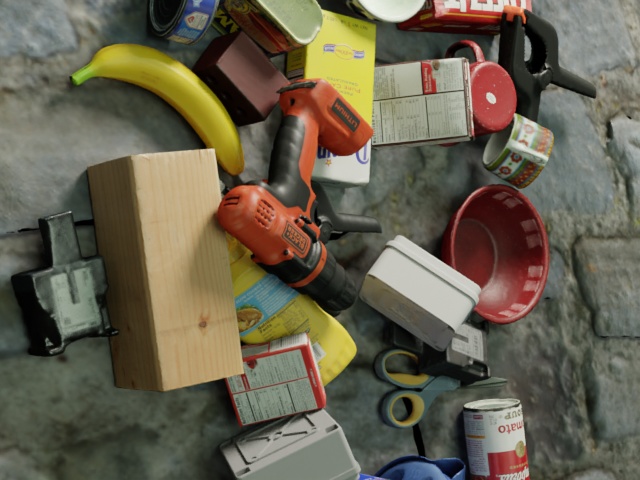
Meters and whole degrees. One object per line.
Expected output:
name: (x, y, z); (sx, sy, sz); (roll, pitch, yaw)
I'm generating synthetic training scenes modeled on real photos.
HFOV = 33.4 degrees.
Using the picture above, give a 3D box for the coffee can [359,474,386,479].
coffee can: (0.017, 0.274, 1.037); (0.102, 0.141, 0.103); (2, 87, -37)

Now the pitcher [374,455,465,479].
pitcher: (0.154, 0.342, 1.154); (0.242, 0.149, 0.145); (33, 53, -34)

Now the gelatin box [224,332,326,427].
gelatin box: (-0.045, 0.134, 1.026); (0.089, 0.030, 0.073); (-13, 113, 5)

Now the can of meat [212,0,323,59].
can of meat: (-0.057, -0.228, 1.054); (0.102, 0.084, 0.057); (42, 63, -27)

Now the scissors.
scissors: (0.137, 0.179, 1.210); (0.201, 0.016, 0.096); (23, 70, -33)

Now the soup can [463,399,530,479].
soup can: (0.202, 0.238, 1.223); (0.068, 0.069, 0.102); (-6, 89, -37)

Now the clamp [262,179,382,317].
clamp: (-0.007, 0.001, 1.092); (0.171, 0.039, 0.120); (33, 67, -40)

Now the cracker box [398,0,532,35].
cracker box: (0.163, -0.351, 1.233); (0.163, 0.072, 0.214); (-5, 91, -37)

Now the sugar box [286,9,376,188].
sugar box: (0.010, -0.147, 1.122); (0.093, 0.048, 0.176); (5, 82, -35)

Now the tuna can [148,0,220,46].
tuna can: (-0.128, -0.228, 1.000); (0.033, 0.086, 0.086); (8, 82, -34)

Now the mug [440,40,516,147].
mug: (0.168, -0.169, 1.218); (0.093, 0.082, 0.117); (-1, 87, -36)

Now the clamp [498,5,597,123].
clamp: (0.264, -0.198, 1.275); (0.164, 0.036, 0.210); (-42, 131, -24)

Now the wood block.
wood block: (-0.141, 0.027, 0.971); (0.090, 0.090, 0.206); (-8, 91, -38)

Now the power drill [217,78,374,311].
power drill: (-0.006, -0.045, 1.020); (0.184, 0.057, 0.187); (42, 53, -41)

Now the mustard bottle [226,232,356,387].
mustard bottle: (-0.051, 0.065, 1.050); (0.096, 0.058, 0.191); (-37, 110, -7)

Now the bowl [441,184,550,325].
bowl: (0.192, 0.017, 1.239); (0.161, 0.055, 0.162); (3, 85, -36)

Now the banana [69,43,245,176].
banana: (-0.142, -0.134, 1.018); (0.197, 0.037, 0.069); (29, 89, -30)

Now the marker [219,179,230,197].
marker: (-0.088, -0.036, 1.058); (0.121, 0.020, 0.020); (46, 62, -25)

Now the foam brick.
foam brick: (-0.079, -0.159, 1.052); (0.078, 0.053, 0.051); (46, 64, -25)

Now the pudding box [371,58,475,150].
pudding box: (0.107, -0.148, 1.157); (0.039, 0.114, 0.090); (-5, 91, -74)
